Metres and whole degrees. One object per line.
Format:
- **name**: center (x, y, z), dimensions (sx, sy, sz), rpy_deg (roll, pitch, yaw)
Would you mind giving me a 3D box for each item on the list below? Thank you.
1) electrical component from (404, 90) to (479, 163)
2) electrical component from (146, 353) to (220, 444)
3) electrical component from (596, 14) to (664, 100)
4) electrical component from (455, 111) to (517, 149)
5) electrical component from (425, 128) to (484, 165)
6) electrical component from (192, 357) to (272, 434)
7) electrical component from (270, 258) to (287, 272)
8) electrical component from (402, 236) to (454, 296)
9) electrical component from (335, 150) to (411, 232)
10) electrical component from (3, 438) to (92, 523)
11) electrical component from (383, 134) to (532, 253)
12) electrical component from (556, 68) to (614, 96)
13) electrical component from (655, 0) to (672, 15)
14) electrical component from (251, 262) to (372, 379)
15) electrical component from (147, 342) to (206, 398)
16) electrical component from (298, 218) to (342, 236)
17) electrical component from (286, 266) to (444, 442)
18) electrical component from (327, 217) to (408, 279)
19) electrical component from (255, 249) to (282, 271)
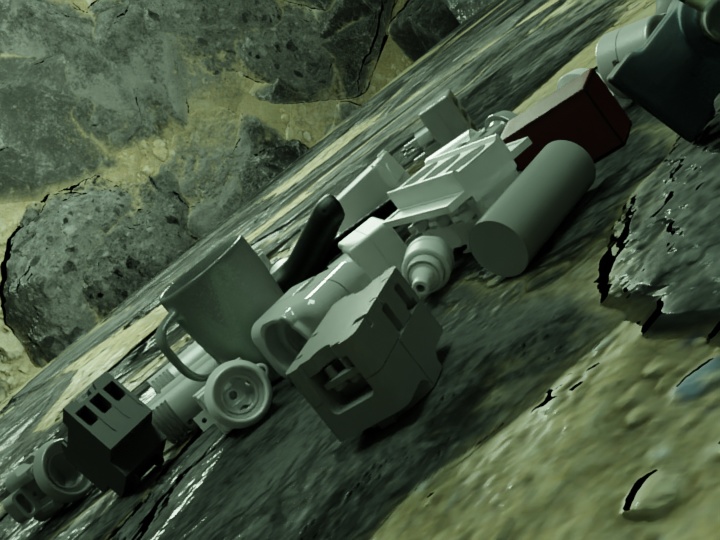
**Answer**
- **electrical component**: center (0.085, -0.148, 1.183), dimensions (0.077, 0.065, 0.047), rpy_deg (-34, 10, 17)
- **electrical component**: center (-0.141, 0.108, 0.873), dimensions (0.081, 0.043, 0.043), rpy_deg (-38, 10, -5)
- **electrical component**: center (0.219, -0.166, 0.834), dimensions (0.047, 0.055, 0.055), rpy_deg (-19, 21, 50)
- **electrical component**: center (0.110, -0.089, 0.858), dimensions (0.057, 0.058, 0.078), rpy_deg (-43, 11, -17)
- **electrical component**: center (0.105, -0.106, 0.989), dimensions (0.081, 0.043, 0.043), rpy_deg (-33, 11, 26)
- **electrical component**: center (-0.090, 0.090, 0.774), dimensions (0.066, 0.048, 0.055), rpy_deg (-40, 3, -16)
- **electrical component**: center (-0.067, 0.014, 1.040), dimensions (0.045, 0.045, 0.055), rpy_deg (-37, 10, 3)
- **electrical component**: center (0.045, 0.001, 0.737), dimensions (0.035, 0.035, 0.061), rpy_deg (-34, 13, 22)
- **electrical component**: center (0.009, -0.065, 1.110), dimensions (0.096, 0.061, 0.061), rpy_deg (-42, 7, 24)
- **electrical component**: center (-0.271, 0.183, 0.952), dimensions (0.057, 0.058, 0.078), rpy_deg (-34, 10, 38)
- **electrical component**: center (0.075, -0.051, 0.781), dimensions (0.079, 0.063, 0.121), rpy_deg (-40, 10, -17)
- **electrical component**: center (0.170, -0.126, 0.851), dimensions (0.055, 0.048, 0.066), rpy_deg (-51, 15, -27)
- **electrical component**: center (0.269, -0.214, 0.917), dimensions (0.044, 0.044, 0.065), rpy_deg (-29, 18, 41)
- **electrical component**: center (-0.031, 0.040, 0.767), dimensions (0.095, 0.053, 0.059), rpy_deg (-25, 16, 51)
- **electrical component**: center (-0.156, 0.098, 0.974), dimensions (0.081, 0.043, 0.043), rpy_deg (-40, 10, -15)
- **electrical component**: center (-0.034, -0.023, 1.046), dimensions (0.048, 0.062, 0.048), rpy_deg (-36, 10, 7)
- **electrical component**: center (0.007, 0.048, 0.590), dimensions (0.050, 0.055, 0.089), rpy_deg (-32, 11, 28)
- **electrical component**: center (0.000, 0.000, 0.860), dimensions (0.077, 0.047, 0.066), rpy_deg (-38, 10, -3)
- **electrical component**: center (-0.100, 0.017, 1.087), dimensions (0.081, 0.063, 0.042), rpy_deg (-40, 9, -14)
